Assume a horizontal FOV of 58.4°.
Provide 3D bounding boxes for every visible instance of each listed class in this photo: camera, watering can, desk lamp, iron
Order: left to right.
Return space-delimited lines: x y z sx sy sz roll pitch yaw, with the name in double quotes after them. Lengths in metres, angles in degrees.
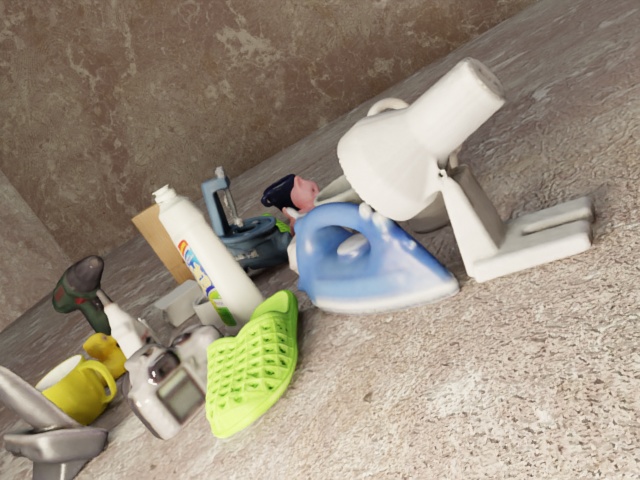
-0.204 0.175 0.759 0.136 0.101 0.143 -14 23 50 "camera"
0.050 0.006 0.710 0.119 0.141 0.257 -40 17 -28 "iron"
0.139 -0.118 0.825 0.172 0.194 0.101 -18 20 42 "watering can"
0.149 -0.069 0.609 0.202 0.214 0.118 -22 18 34 "desk lamp"

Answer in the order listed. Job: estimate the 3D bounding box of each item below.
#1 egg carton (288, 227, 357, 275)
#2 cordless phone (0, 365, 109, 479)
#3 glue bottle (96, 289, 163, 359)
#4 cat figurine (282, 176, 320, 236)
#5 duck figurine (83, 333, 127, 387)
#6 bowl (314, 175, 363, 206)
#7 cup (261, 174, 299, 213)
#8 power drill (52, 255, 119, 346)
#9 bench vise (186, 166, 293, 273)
0.009 0.003 0.943 0.107 0.069 0.150 -27 16 20 "egg carton"
-0.389 0.236 0.773 0.147 0.185 0.094 -19 20 41 "cordless phone"
-0.288 0.147 0.878 0.037 0.173 0.078 -31 15 3 "glue bottle"
-0.033 -0.071 1.170 0.067 0.118 0.128 -18 20 42 "cat figurine"
-0.400 0.215 1.055 0.105 0.086 0.077 -41 18 -31 "duck figurine"
0.075 -0.084 1.079 0.167 0.075 0.167 -30 15 9 "bowl"
-0.085 -0.094 1.391 0.091 0.095 0.118 -15 22 47 "cup"
-0.441 0.137 1.146 0.229 0.209 0.076 -19 20 41 "power drill"
-0.181 -0.015 1.087 0.207 0.220 0.121 -33 15 -2 "bench vise"
